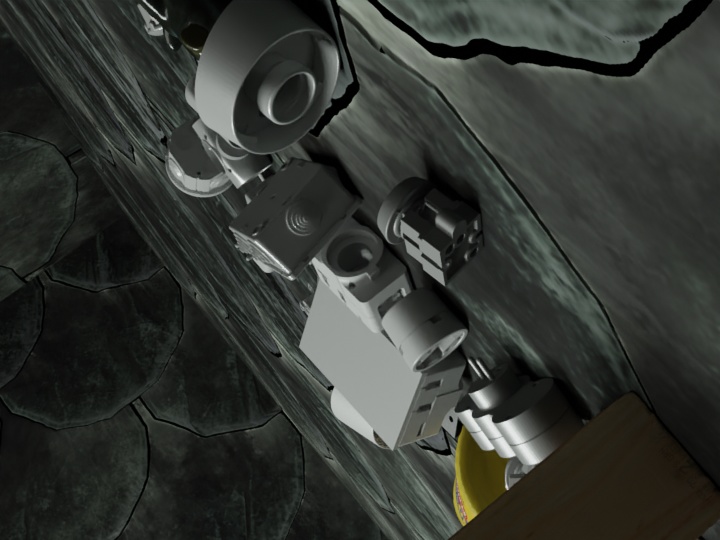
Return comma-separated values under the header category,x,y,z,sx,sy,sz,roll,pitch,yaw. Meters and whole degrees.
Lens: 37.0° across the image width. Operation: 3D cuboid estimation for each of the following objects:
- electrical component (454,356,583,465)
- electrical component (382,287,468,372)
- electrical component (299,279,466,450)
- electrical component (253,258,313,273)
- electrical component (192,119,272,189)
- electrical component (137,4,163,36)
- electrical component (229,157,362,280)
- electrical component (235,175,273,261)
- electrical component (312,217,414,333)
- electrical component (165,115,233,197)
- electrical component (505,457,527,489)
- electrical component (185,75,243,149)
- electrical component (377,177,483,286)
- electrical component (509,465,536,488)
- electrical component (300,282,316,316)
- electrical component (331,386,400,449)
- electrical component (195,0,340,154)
category,x,y,z,sx,sy,sz,roll,pitch,yaw
electrical component,0.104,0.094,0.789,0.073,0.052,0.138,54,168,-5
electrical component,0.050,0.046,0.859,0.047,0.055,0.055,53,169,20
electrical component,0.020,0.075,0.973,0.150,0.062,0.089,44,130,36
electrical component,-0.062,-0.038,1.011,0.058,0.078,0.057,47,148,20
electrical component,-0.124,-0.125,1.056,0.077,0.044,0.079,54,168,-5
electrical component,-0.172,-0.236,0.924,0.062,0.048,0.048,64,166,-18
electrical component,-0.057,-0.046,0.898,0.048,0.099,0.100,44,173,-23
electrical component,-0.092,-0.039,1.104,0.083,0.076,0.047,49,167,19
electrical component,0.000,0.000,0.924,0.089,0.050,0.055,44,166,36
electrical component,-0.168,-0.122,1.151,0.080,0.080,0.051,52,163,6
electrical component,0.144,0.170,0.856,0.048,0.066,0.055,20,-175,-13
electrical component,-0.127,-0.159,0.971,0.077,0.043,0.079,44,166,35
electrical component,0.045,-0.028,0.686,0.055,0.048,0.066,39,163,26
electrical component,0.147,0.193,0.785,0.063,0.079,0.121,-82,-9,-66
electrical component,-0.022,0.034,1.077,0.081,0.064,0.042,51,169,11
electrical component,0.030,0.125,1.059,0.064,0.099,0.099,36,160,39
electrical component,-0.062,-0.127,0.692,0.064,0.099,0.099,39,163,28
